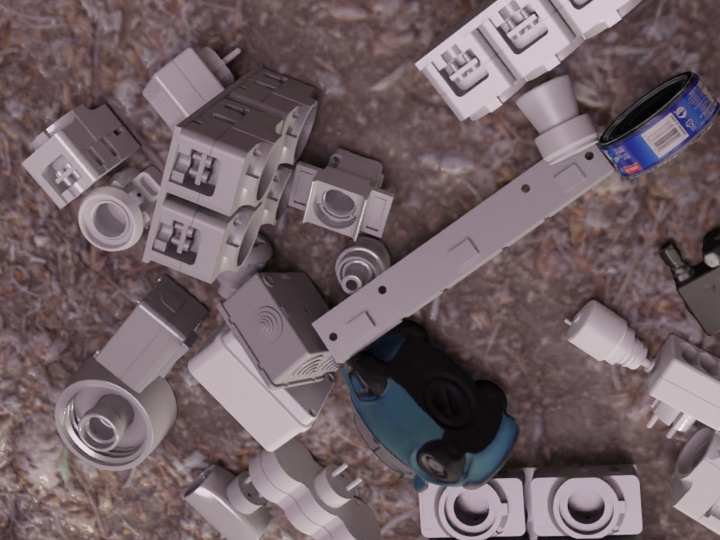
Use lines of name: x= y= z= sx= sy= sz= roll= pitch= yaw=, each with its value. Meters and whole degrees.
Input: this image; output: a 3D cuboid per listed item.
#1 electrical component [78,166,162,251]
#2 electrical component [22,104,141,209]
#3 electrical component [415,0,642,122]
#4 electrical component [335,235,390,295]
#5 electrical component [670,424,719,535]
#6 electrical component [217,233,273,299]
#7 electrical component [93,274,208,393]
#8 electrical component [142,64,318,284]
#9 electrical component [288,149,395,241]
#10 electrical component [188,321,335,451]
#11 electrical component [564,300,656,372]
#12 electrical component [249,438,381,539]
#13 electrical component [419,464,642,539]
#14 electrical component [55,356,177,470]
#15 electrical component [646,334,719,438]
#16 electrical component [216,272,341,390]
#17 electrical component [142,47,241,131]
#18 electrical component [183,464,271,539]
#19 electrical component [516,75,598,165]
electrical component: x=-0.207 y=-0.050 z=0.926 sx=0.078 sy=0.057 sz=0.058 roll=-37 pitch=101 yaw=25
electrical component: x=-0.233 y=-0.099 z=0.892 sx=0.050 sy=0.089 sz=0.055 roll=-34 pitch=102 yaw=24
electrical component: x=0.123 y=-0.177 z=0.771 sx=0.150 sy=0.089 sz=0.061 roll=-34 pitch=102 yaw=24
electrical component: x=0.000 y=0.000 z=0.894 sx=0.043 sy=0.062 sz=0.043 roll=5 pitch=115 yaw=11
electrical component: x=0.304 y=0.166 z=0.900 sx=0.056 sy=0.050 sz=0.089 roll=32 pitch=117 yaw=-1
electrical component: x=-0.106 y=-0.003 z=0.930 sx=0.048 sy=0.048 sz=0.062 roll=26 pitch=123 yaw=2
electrical component: x=-0.188 y=0.064 z=0.969 sx=0.061 sy=0.061 sz=0.096 roll=40 pitch=116 yaw=-6
electrical component: x=-0.089 y=-0.076 z=0.813 sx=0.060 sy=0.186 sz=0.105 roll=21 pitch=117 yaw=4
electrical component: x=-0.012 y=-0.063 z=0.868 sx=0.081 sy=0.063 sz=0.042 roll=20 pitch=128 yaw=4
electrical component: x=-0.084 y=0.091 z=0.947 sx=0.057 sy=0.078 sz=0.113 roll=-38 pitch=100 yaw=28
electrical component: x=0.207 y=0.058 z=0.882 sx=0.078 sy=0.040 sz=0.040 roll=33 pitch=117 yaw=-2
electrical component: x=-0.030 y=0.205 z=0.998 sx=0.138 sy=0.052 sz=0.074 roll=45 pitch=116 yaw=-8
electrical component: x=0.149 y=0.229 z=0.933 sx=0.186 sy=0.060 sz=0.105 roll=-4 pitch=89 yaw=12
electrical component: x=-0.234 y=0.138 z=1.013 sx=0.108 sy=0.060 sz=0.108 roll=5 pitch=114 yaw=12
electrical component: x=0.266 y=0.106 z=0.885 sx=0.066 sy=0.047 sz=0.076 roll=28 pitch=117 yaw=1
electrical component: x=-0.060 y=0.048 z=0.903 sx=0.048 sy=0.100 sz=0.099 roll=-41 pitch=73 yaw=21
electrical component: x=-0.126 y=-0.152 z=0.858 sx=0.076 sy=0.083 sz=0.047 roll=-41 pitch=101 yaw=-13
electrical component: x=-0.115 y=0.218 z=1.029 sx=0.079 sy=0.044 sz=0.077 roll=-40 pitch=99 yaw=25
electrical component: x=0.149 y=-0.113 z=0.811 sx=0.045 sy=0.045 sz=0.055 roll=-27 pitch=87 yaw=23
